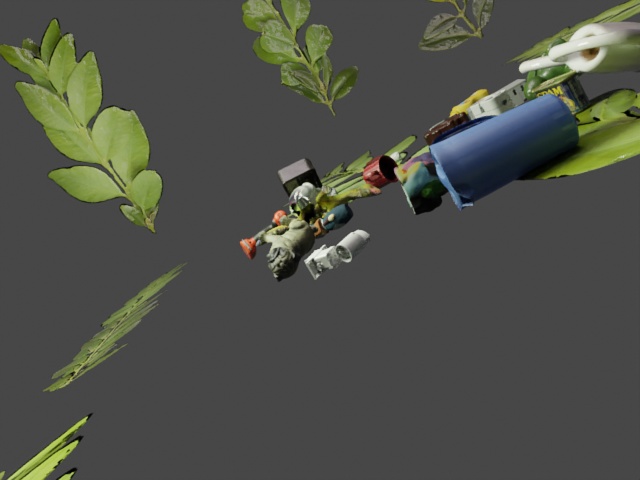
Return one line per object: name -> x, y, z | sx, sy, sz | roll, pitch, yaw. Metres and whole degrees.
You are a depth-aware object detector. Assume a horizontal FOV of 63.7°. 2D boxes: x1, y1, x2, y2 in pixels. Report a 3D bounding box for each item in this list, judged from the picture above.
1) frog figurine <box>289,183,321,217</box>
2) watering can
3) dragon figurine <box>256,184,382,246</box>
frog figurine -> -0.033, -0.142, 1.823 | 0.122, 0.135, 0.162 | 3, 30, 31
watering can -> 0.613, -0.419, 1.150 | 0.224, 0.103, 0.350 | -3, 10, -5
dragon figurine -> 0.005, -0.082, 1.627 | 0.406, 0.122, 0.244 | -24, -4, 29
